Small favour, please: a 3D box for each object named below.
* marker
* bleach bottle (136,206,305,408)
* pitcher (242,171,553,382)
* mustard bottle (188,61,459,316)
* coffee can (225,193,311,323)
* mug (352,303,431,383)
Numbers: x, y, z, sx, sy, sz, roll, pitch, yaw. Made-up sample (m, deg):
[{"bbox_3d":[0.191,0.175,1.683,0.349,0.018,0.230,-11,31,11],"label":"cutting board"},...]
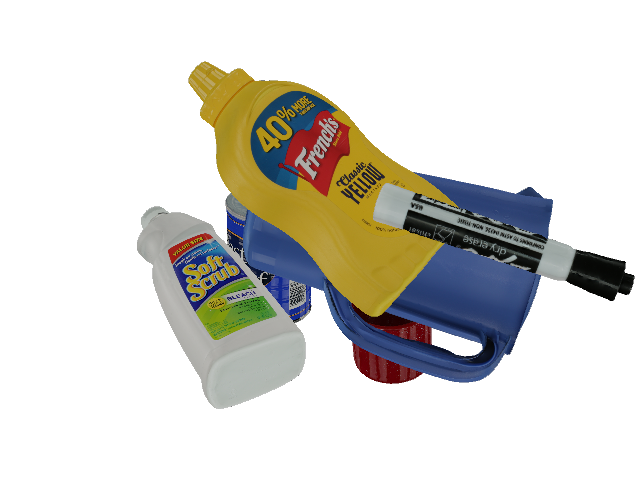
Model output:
[{"bbox_3d":[0.084,0.001,0.490,0.121,0.020,0.020,19,3,10],"label":"marker"},{"bbox_3d":[-0.115,0.046,1.011,0.102,0.068,0.251,-19,42,-25],"label":"bleach bottle"},{"bbox_3d":[0.060,0.010,0.886,0.243,0.145,0.149,15,17,8],"label":"pitcher"},{"bbox_3d":[-0.008,-0.045,0.675,0.096,0.191,0.058,-46,-6,-35],"label":"mustard bottle"},{"bbox_3d":[-0.060,0.016,1.256,0.103,0.140,0.103,1,26,-1],"label":"coffee can"},{"bbox_3d":[0.082,0.087,1.105,0.117,0.081,0.093,-30,42,-32],"label":"mug"}]
